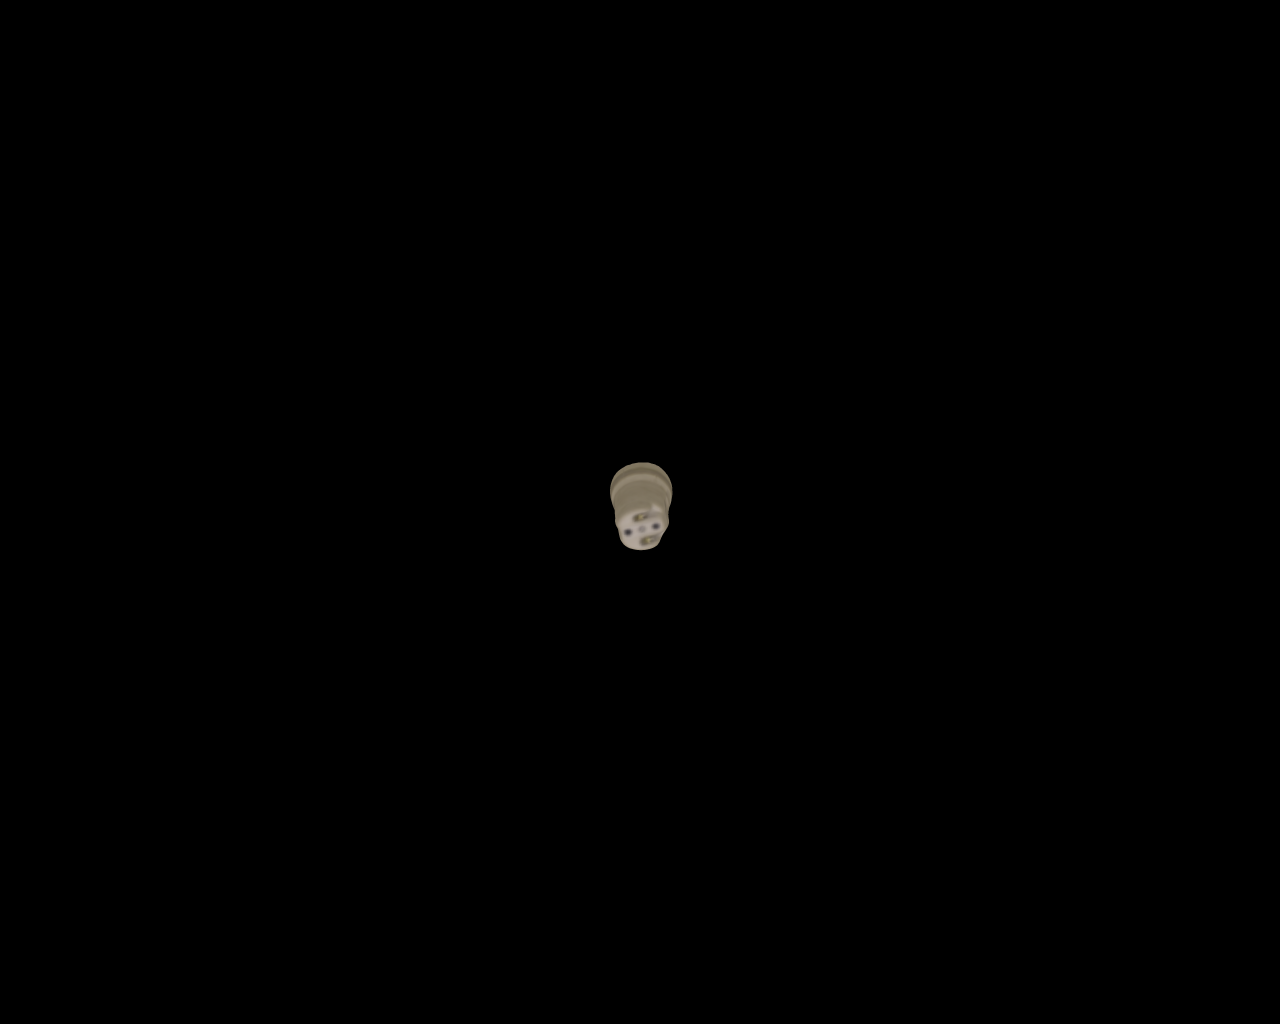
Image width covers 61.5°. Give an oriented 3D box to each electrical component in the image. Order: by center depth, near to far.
[{"bbox_3d":[0.001,-0.003,0.650,0.040,0.040,0.046,0,36,0],"label":"electrical component"}]
